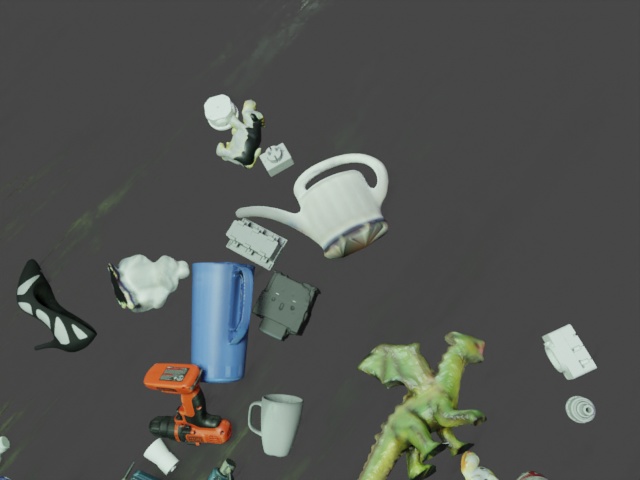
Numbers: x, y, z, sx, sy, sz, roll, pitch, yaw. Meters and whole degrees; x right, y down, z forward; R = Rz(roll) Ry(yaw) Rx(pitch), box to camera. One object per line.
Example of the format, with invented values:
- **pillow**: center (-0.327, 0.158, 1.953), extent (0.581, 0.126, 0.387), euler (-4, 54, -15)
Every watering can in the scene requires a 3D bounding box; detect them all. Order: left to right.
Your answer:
- **watering can**: center (0.003, -0.057, 1.137), extent (0.348, 0.102, 0.227), euler (-26, 70, -1)

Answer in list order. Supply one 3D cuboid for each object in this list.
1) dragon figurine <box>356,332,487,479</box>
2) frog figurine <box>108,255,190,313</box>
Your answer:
- **dragon figurine**: center (0.161, 0.319, 1.001), extent (0.411, 0.119, 0.248), euler (-29, 52, -3)
- **frog figurine**: center (-0.383, 0.088, 1.171), extent (0.161, 0.120, 0.139), euler (-23, 55, -36)
